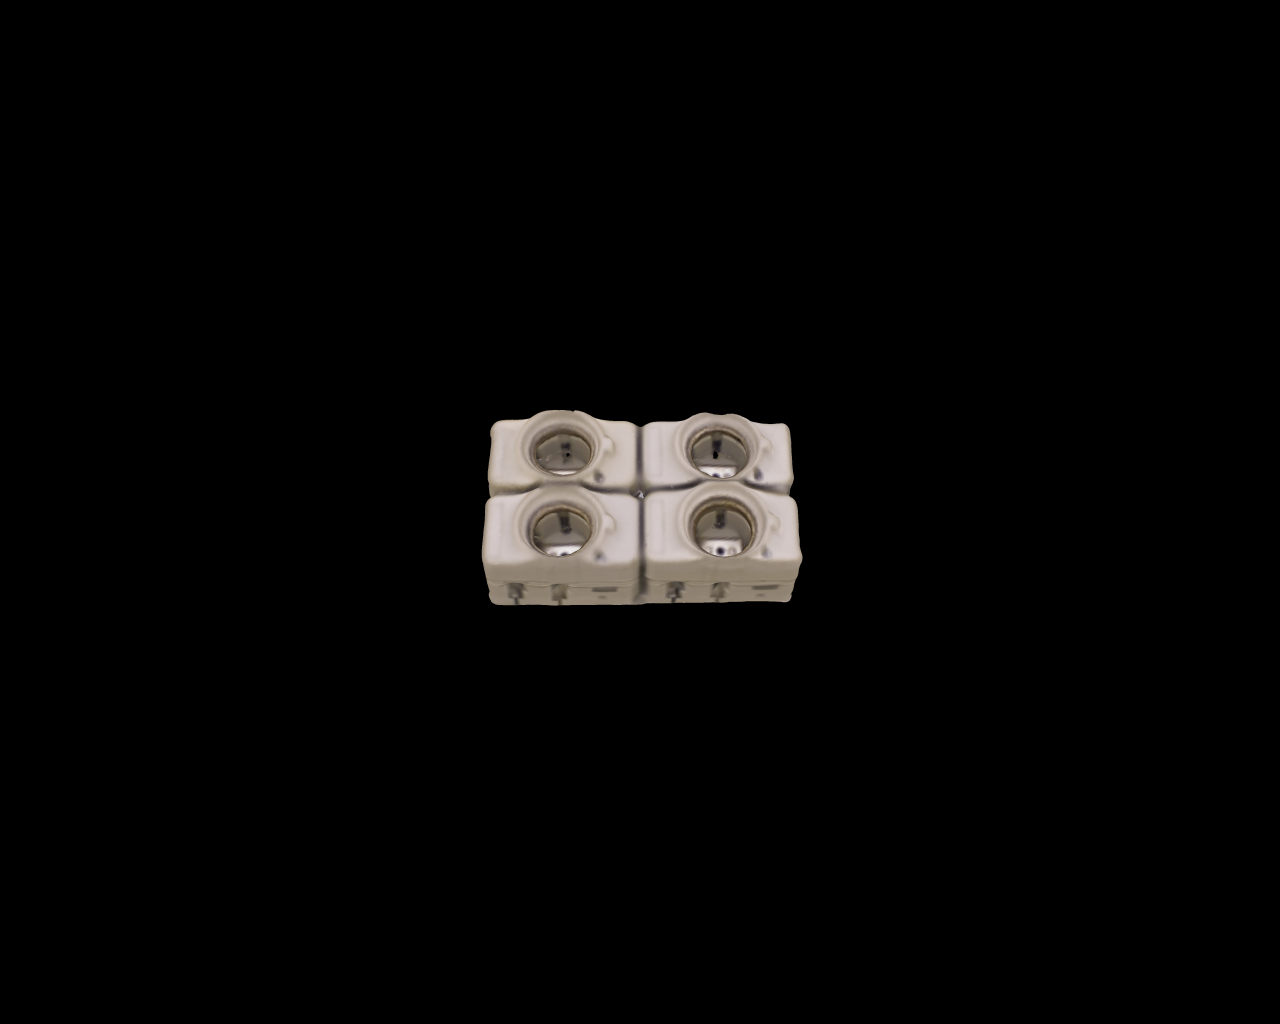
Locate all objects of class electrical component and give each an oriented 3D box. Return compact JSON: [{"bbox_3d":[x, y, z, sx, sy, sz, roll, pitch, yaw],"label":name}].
[{"bbox_3d":[0.001,-0.003,0.650,0.186,0.105,0.060,0,-32,0],"label":"electrical component"}]
